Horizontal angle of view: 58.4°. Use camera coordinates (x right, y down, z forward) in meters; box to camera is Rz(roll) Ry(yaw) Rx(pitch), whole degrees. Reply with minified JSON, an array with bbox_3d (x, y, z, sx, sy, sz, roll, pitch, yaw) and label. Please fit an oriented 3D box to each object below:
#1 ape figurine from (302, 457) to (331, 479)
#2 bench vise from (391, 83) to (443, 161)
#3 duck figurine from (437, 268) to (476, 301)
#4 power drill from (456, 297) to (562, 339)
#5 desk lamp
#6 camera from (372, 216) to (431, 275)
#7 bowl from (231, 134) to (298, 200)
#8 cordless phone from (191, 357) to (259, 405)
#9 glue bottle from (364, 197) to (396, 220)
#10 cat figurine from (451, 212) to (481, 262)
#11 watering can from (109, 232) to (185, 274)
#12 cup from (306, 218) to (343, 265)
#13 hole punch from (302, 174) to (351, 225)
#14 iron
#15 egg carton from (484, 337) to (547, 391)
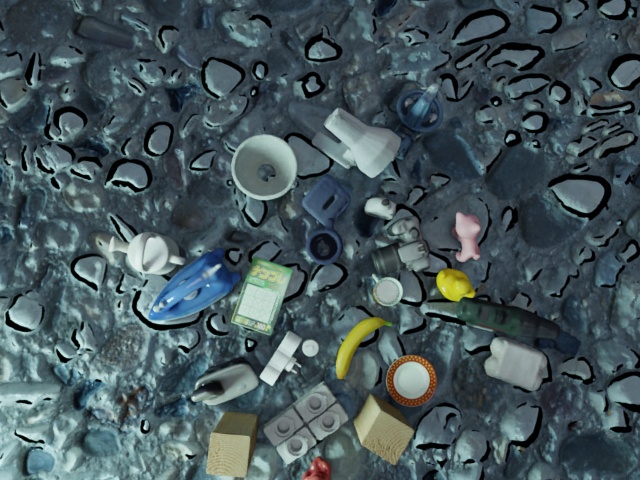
[{"bbox_3d":[-0.006,0.583,1.399,0.078,0.092,0.076,-16,86,-2],"label":"ape figurine"},{"bbox_3d":[0.240,-0.288,1.407,0.121,0.219,0.207,15,85,0],"label":"bench vise"},{"bbox_3d":[0.348,0.114,1.447,0.104,0.086,0.077,38,86,2],"label":"duck figurine"},{"bbox_3d":[0.433,0.187,1.383,0.229,0.208,0.076,13,85,0],"label":"power drill"},{"bbox_3d":[0.084,-0.240,1.402,0.203,0.213,0.118,33,86,1],"label":"desk lamp"},{"bbox_3d":[0.198,0.023,1.442,0.137,0.101,0.143,-18,86,-3],"label":"camera"},{"bbox_3d":[-0.139,-0.180,1.461,0.167,0.074,0.167,0,86,-1],"label":"bowl"},{"bbox_3d":[-0.229,0.347,1.364,0.147,0.185,0.094,-24,86,-3],"label":"cordless phone"},{"bbox_3d":[0.155,-0.083,1.413,0.078,0.173,0.037,16,85,0],"label":"glue bottle"},{"bbox_3d":[0.377,-0.010,1.441,0.067,0.117,0.128,-14,86,-2],"label":"cat figurine"},{"bbox_3d":[-0.416,0.032,1.378,0.173,0.194,0.101,-8,86,-2],"label":"watering can"},{"bbox_3d":[0.013,0.005,1.441,0.091,0.095,0.118,12,85,0],"label":"cup"},{"bbox_3d":[0.019,-0.100,1.451,0.101,0.091,0.109,41,86,2],"label":"hole punch"},{"bbox_3d":[-0.327,0.126,1.399,0.258,0.141,0.118,-35,87,-4],"label":"iron"},{"bbox_3d":[0.494,0.311,1.445,0.150,0.069,0.107,19,85,0],"label":"egg carton"}]
